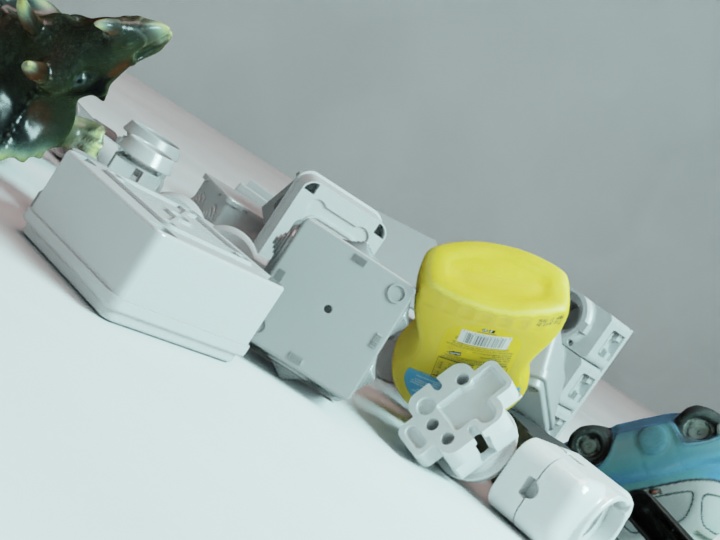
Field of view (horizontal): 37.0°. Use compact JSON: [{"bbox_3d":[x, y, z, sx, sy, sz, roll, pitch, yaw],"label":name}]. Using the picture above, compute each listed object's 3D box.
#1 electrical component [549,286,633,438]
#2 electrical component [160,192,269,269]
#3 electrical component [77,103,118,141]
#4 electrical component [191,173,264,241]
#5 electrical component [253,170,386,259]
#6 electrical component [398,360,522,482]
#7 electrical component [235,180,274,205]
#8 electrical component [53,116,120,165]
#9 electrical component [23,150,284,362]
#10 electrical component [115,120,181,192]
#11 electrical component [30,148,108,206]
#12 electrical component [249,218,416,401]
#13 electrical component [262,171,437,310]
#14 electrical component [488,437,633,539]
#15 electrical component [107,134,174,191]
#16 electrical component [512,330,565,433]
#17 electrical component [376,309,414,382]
[{"bbox_3d":[0.183,0.091,1.065,0.089,0.150,0.062,38,5,39],"label":"electrical component"},{"bbox_3d":[-0.096,-0.001,0.720,0.138,0.052,0.073,33,5,-5],"label":"electrical component"},{"bbox_3d":[-0.255,-0.126,0.989,0.044,0.044,0.065,37,1,34],"label":"electrical component"},{"bbox_3d":[-0.113,-0.040,1.016,0.100,0.048,0.100,31,5,-30],"label":"electrical component"},{"bbox_3d":[-0.040,-0.012,0.838,0.078,0.113,0.057,32,8,-13],"label":"electrical component"},{"bbox_3d":[0.070,0.102,0.698,0.058,0.078,0.057,50,-5,42],"label":"electrical component"},{"bbox_3d":[-0.098,-0.050,1.147,0.062,0.061,0.096,36,5,23],"label":"electrical component"},{"bbox_3d":[-0.234,-0.105,0.927,0.040,0.040,0.046,38,1,40],"label":"electrical component"},{"bbox_3d":[-0.118,-0.007,0.613,0.109,0.056,0.109,37,6,39],"label":"electrical component"},{"bbox_3d":[-0.201,-0.100,0.983,0.058,0.057,0.078,34,5,4],"label":"electrical component"},{"bbox_3d":[-0.178,-0.048,0.677,0.040,0.046,0.040,33,5,-3],"label":"electrical component"},{"bbox_3d":[-0.023,0.025,0.678,0.100,0.099,0.048,33,-8,-6],"label":"electrical component"},{"bbox_3d":[0.000,0.000,0.980,0.186,0.060,0.105,24,41,-41],"label":"electrical component"},{"bbox_3d":[0.136,0.154,0.707,0.059,0.053,0.095,37,6,38],"label":"electrical component"},{"bbox_3d":[-0.183,-0.076,0.872,0.066,0.055,0.048,32,5,-17],"label":"electrical component"},{"bbox_3d":[0.104,0.077,0.859,0.109,0.056,0.108,12,-26,19],"label":"electrical component"},{"bbox_3d":[0.020,0.056,0.901,0.050,0.055,0.089,37,6,39],"label":"electrical component"}]
